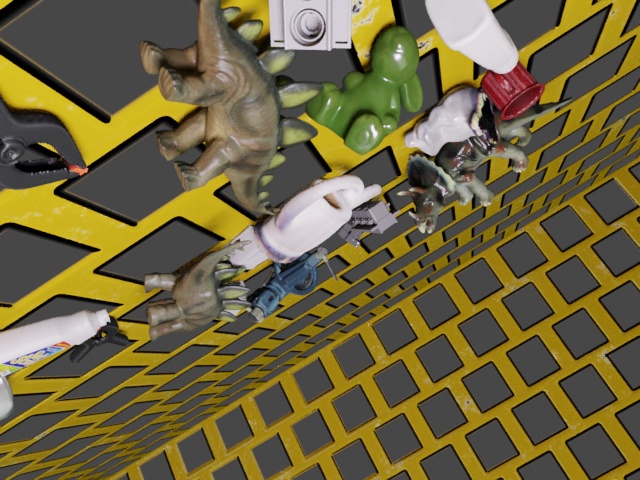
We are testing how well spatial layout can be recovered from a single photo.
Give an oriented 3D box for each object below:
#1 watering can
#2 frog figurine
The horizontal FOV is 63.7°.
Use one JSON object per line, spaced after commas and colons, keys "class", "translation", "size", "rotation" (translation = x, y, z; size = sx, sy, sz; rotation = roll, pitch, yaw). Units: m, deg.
{"class": "watering can", "translation": [0.003, -0.052, 1.025], "size": [0.222, 0.105, 0.349], "rotation": [-37, 169, 21]}
{"class": "frog figurine", "translation": [0.241, -0.225, 0.979], "size": [0.159, 0.122, 0.138], "rotation": [0, -168, 38]}
